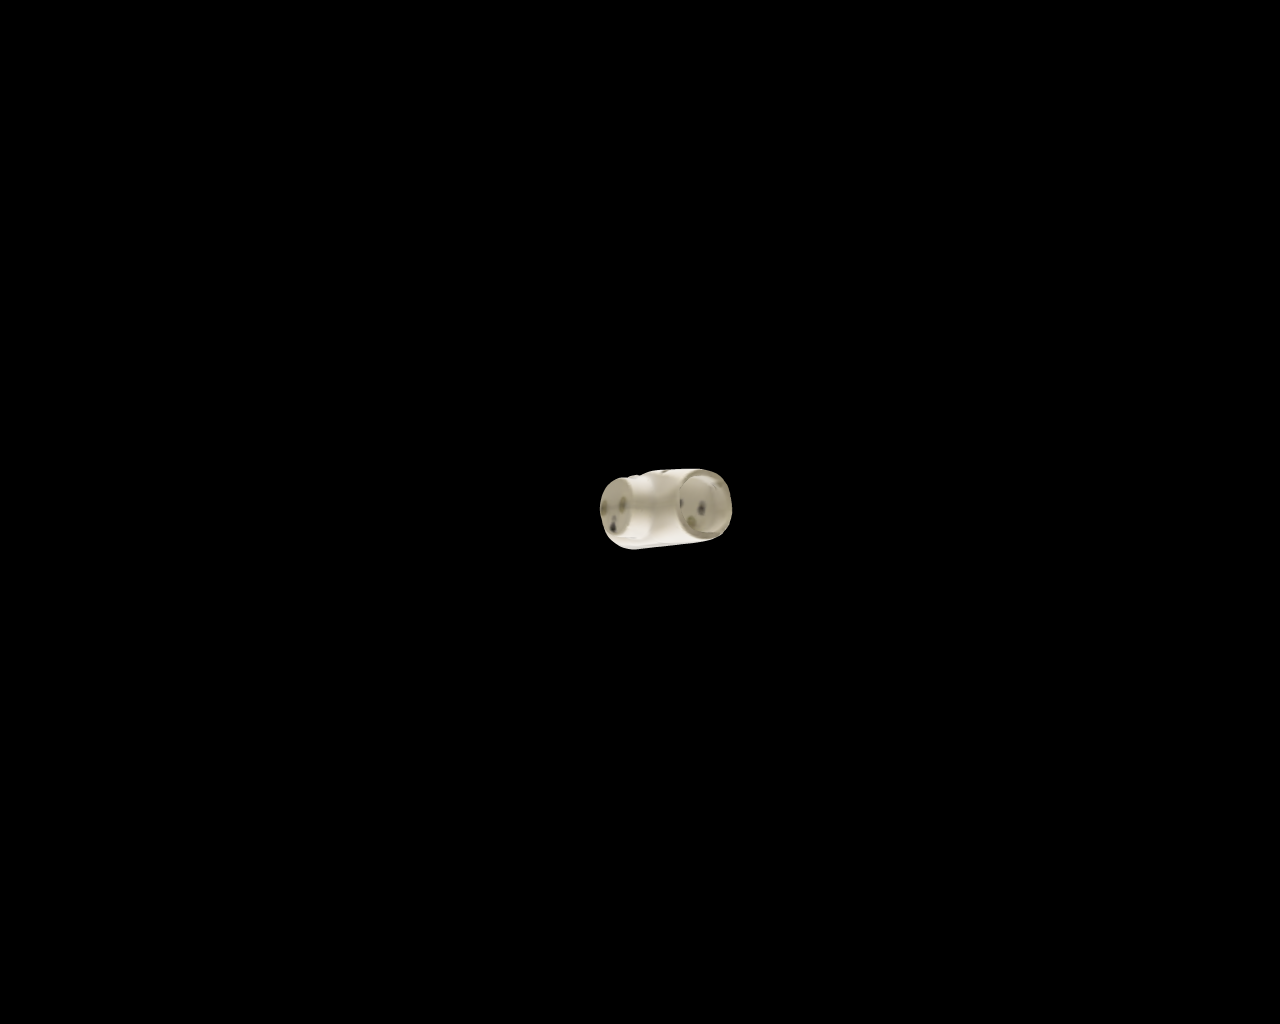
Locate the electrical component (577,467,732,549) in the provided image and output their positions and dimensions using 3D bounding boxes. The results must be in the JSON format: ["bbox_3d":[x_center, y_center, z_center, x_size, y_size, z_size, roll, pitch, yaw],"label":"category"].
[{"bbox_3d":[0.001,-0.003,0.650,0.079,0.043,0.077,5,-8,-35],"label":"electrical component"}]
